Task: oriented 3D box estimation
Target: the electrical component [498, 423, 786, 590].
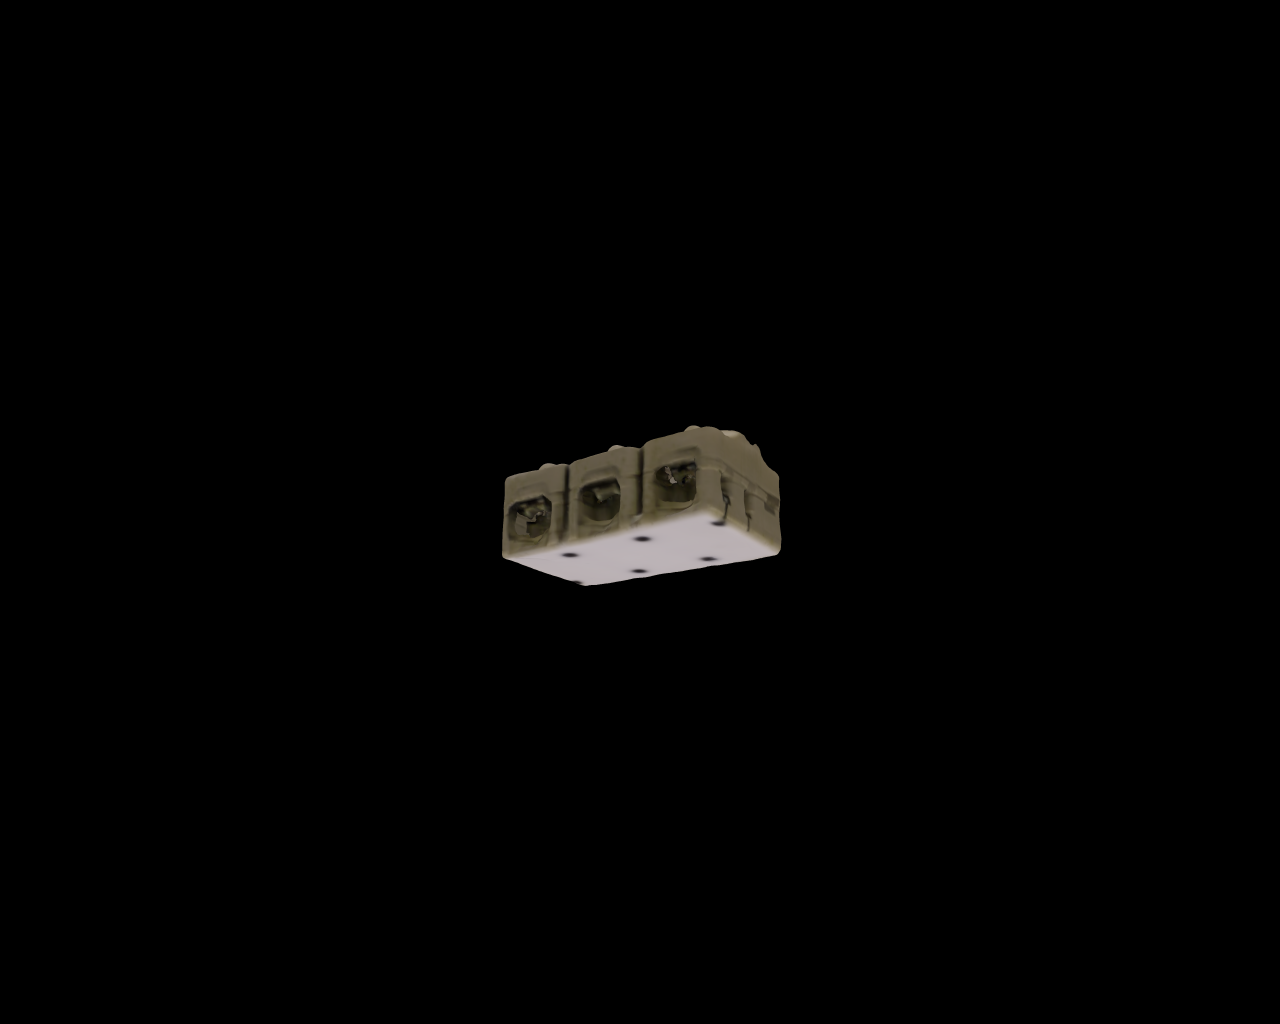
[{"bbox_3d":[0.001,-0.003,0.650,0.150,0.062,0.089,-12,-23,31],"label":"electrical component"}]
